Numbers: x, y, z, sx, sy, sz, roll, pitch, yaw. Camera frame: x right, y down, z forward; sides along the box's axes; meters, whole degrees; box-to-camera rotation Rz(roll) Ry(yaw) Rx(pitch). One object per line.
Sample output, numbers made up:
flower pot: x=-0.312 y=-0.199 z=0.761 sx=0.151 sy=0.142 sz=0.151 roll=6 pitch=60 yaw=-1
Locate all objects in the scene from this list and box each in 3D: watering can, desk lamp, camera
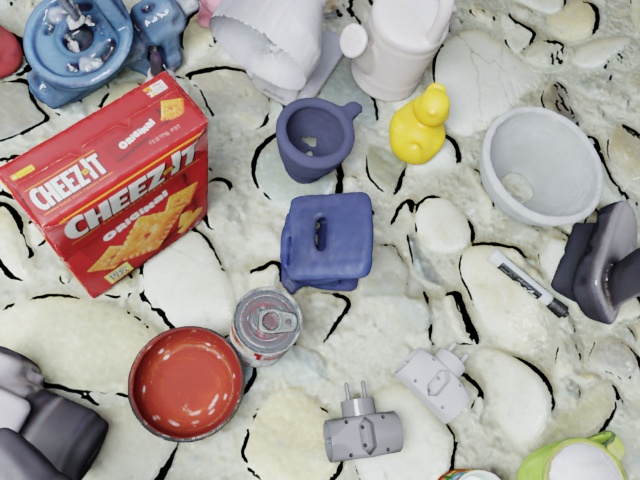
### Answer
watering can: x=0.104 y=-0.263 z=0.714 sx=0.101 sy=0.194 sz=0.173 roll=37 pitch=67 yaw=3
desk lamp: x=-0.034 y=-0.250 z=0.669 sx=0.118 sy=0.213 sz=0.203 roll=30 pitch=67 yaw=0
camera: x=-0.278 y=0.184 z=0.520 sx=0.137 sy=0.100 sz=0.143 roll=24 pitch=67 yaw=-2

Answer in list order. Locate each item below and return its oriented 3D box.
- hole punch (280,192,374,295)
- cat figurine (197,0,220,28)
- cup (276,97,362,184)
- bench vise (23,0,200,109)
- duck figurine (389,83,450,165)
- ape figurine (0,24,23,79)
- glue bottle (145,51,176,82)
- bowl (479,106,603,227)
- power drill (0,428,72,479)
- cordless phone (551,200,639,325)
hole punch: x=0.006 y=0.002 z=0.652 sx=0.101 sy=0.091 sz=0.108 roll=5 pitch=69 yaw=-10
cat figurine: x=-0.121 y=-0.332 z=0.732 sx=0.067 sy=0.117 sz=0.128 roll=8 pitch=69 yaw=-9
cup: x=-0.003 y=-0.117 z=0.691 sx=0.118 sy=0.095 sz=0.091 roll=-38 pitch=81 yaw=-21
bench vise: x=-0.238 y=-0.255 z=0.624 sx=0.121 sy=0.219 sz=0.208 roll=39 pitch=67 yaw=4
duck figurine: x=0.136 y=-0.155 z=0.740 sx=0.077 sy=0.086 sz=0.104 roll=23 pitch=67 yaw=-3
ape figurine: x=-0.387 y=-0.229 z=0.652 sx=0.076 sy=0.092 sz=0.078 roll=4 pitch=69 yaw=-10
glue bottle: x=-0.172 y=-0.148 z=0.624 sx=0.037 sy=0.173 sz=0.078 roll=1 pitch=70 yaw=-11
bowl: x=0.276 y=-0.085 z=0.750 sx=0.167 sy=0.074 sz=0.167 roll=4 pitch=70 yaw=-11
power drill: x=-0.182 y=0.252 z=0.457 sx=0.076 sy=0.208 sz=0.229 roll=-36 pitch=81 yaw=-21
cordless phone: x=0.373 y=0.011 z=0.676 sx=0.094 sy=0.185 sz=0.148 roll=26 pitch=67 yaw=-1
